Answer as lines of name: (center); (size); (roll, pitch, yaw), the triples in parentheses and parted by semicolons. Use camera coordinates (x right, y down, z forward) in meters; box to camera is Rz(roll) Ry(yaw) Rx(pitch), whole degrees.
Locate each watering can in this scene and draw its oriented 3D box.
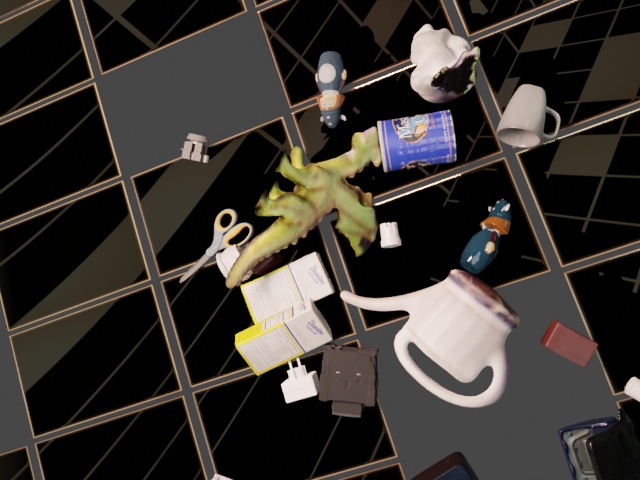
watering can: (0.219, 0.149, 0.981); (0.351, 0.103, 0.224); (41, 93, 21)

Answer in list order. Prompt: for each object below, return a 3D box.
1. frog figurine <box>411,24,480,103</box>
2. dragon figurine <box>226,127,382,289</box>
frog figurine: (0.235, -0.354, 1.035); (0.136, 0.121, 0.163); (-47, 43, 13)
dragon figurine: (0.003, -0.051, 1.022); (0.242, 0.121, 0.413); (25, 82, -3)
